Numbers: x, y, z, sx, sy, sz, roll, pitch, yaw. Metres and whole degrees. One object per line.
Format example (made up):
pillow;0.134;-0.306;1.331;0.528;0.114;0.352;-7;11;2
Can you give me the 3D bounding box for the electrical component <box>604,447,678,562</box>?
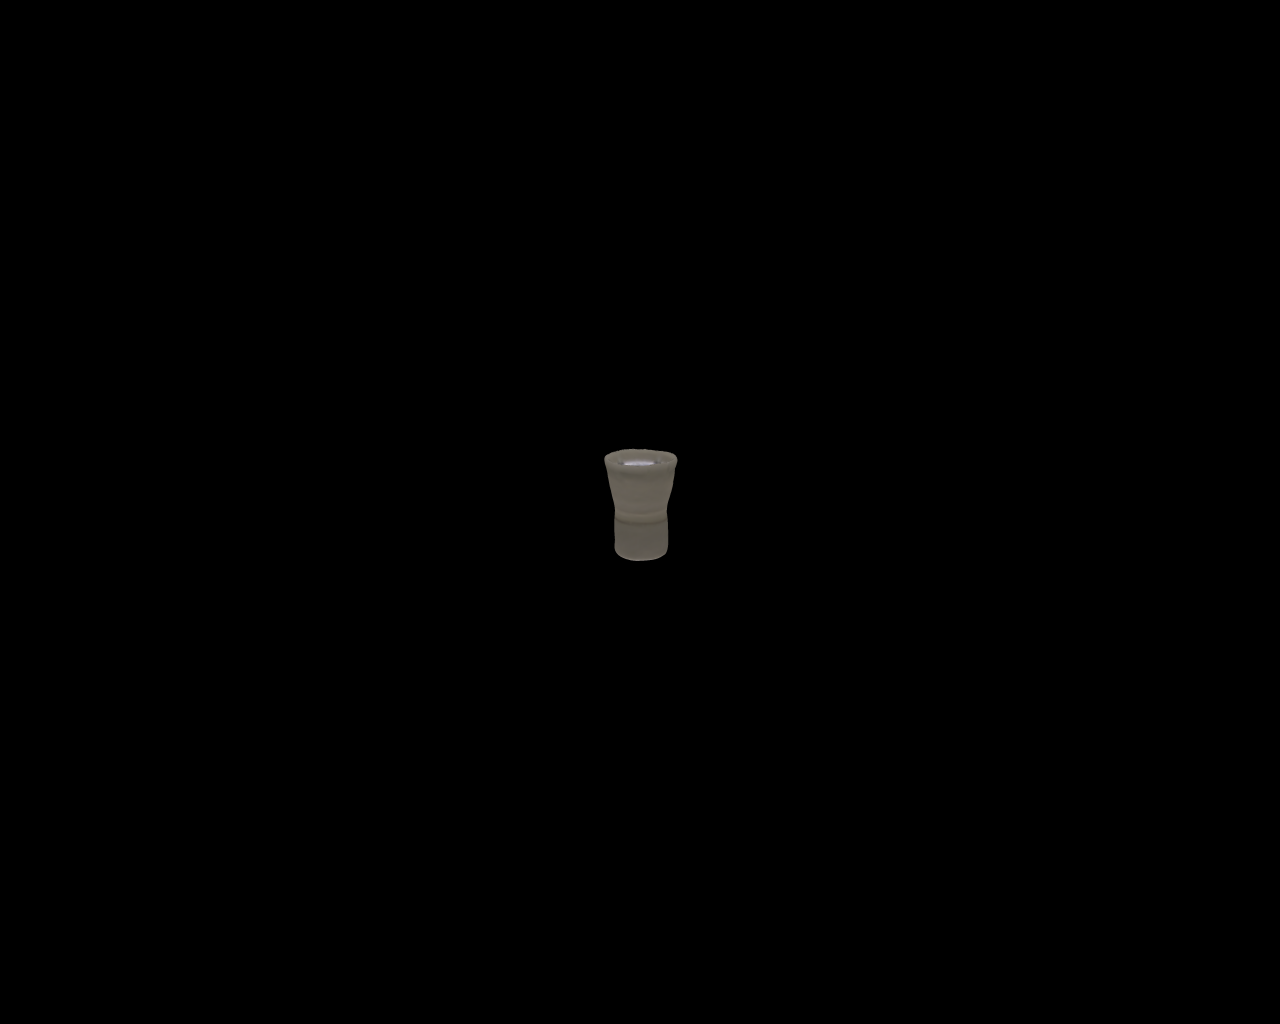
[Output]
electrical component;0.001;-0.003;0.650;0.044;0.065;0.044;0;18;0
